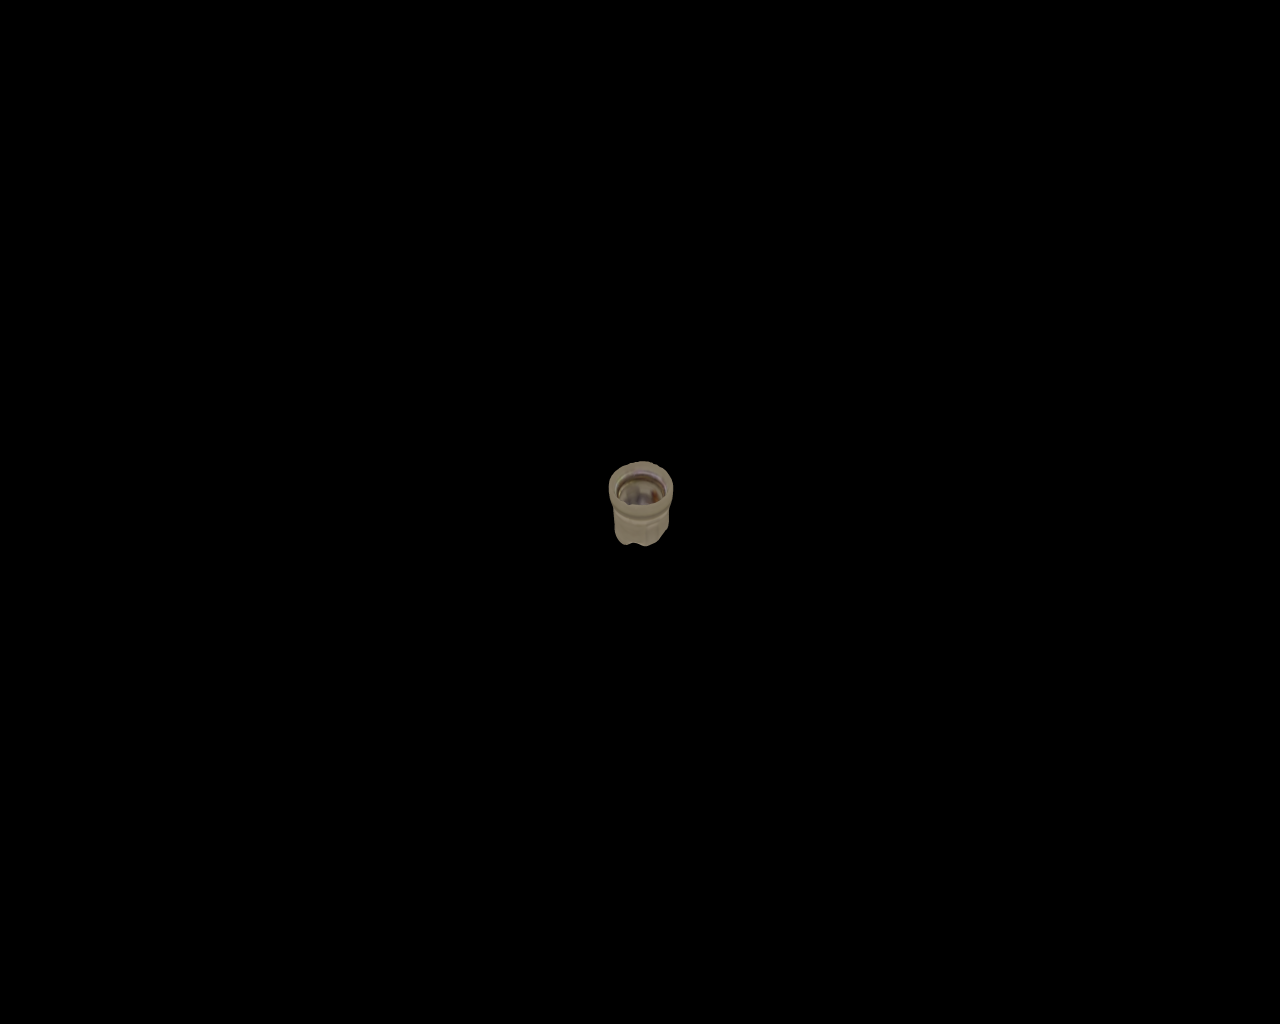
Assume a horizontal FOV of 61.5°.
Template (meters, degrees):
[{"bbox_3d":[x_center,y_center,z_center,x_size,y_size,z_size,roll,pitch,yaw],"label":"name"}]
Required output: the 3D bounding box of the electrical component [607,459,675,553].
[{"bbox_3d":[0.001,-0.003,0.650,0.040,0.040,0.046,0,-41,0],"label":"electrical component"}]
